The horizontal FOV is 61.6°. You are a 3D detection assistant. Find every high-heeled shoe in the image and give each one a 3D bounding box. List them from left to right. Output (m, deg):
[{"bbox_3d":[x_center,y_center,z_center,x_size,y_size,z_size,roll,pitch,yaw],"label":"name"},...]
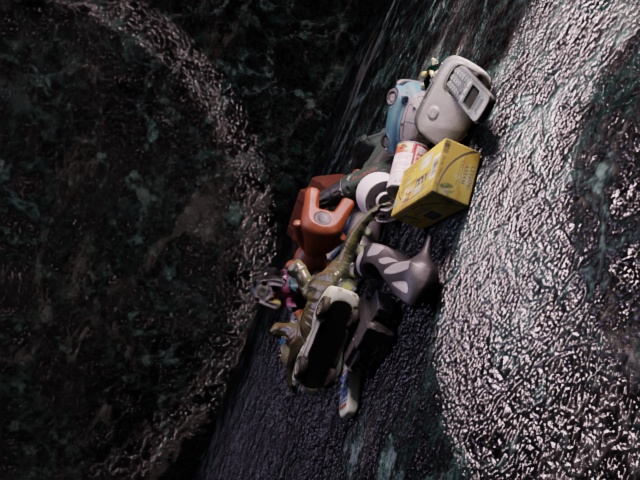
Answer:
[{"bbox_3d":[0.113,0.073,0.898,0.249,0.086,0.145,-36,28,56],"label":"high-heeled shoe"}]

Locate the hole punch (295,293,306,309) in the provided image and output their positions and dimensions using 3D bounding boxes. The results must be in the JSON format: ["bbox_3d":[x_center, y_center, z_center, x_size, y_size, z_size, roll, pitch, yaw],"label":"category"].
[{"bbox_3d":[0.011,0.167,1.345,0.116,0.092,0.142,62,140,24],"label":"hole punch"}]

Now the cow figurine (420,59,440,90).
[{"bbox_3d":[0.230,-0.304,1.025,0.167,0.098,0.068,-94,19,-67],"label":"cow figurine"}]

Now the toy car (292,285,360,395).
[{"bbox_3d":[0.011,0.181,0.964,0.056,0.073,0.201,-140,70,-77],"label":"toy car"}]

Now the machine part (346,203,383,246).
[{"bbox_3d":[0.099,-0.018,1.218,0.079,0.079,0.243,123,165,-52],"label":"machine part"}]

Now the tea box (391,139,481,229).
[{"bbox_3d":[0.188,-0.087,0.892,0.169,0.068,0.098,143,147,-74],"label":"tea box"}]

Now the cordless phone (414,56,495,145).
[{"bbox_3d":[0.230,-0.205,0.876,0.184,0.089,0.146,-93,25,-56],"label":"cordless phone"}]

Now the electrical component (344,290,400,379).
[{"bbox_3d":[0.091,0.158,0.958,0.115,0.058,0.134,-92,24,-62],"label":"electrical component"}]

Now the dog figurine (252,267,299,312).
[{"bbox_3d":[-0.079,0.107,1.551,0.219,0.192,0.108,-62,-17,-61],"label":"dog figurine"}]

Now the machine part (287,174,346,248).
[{"bbox_3d":[0.022,-0.065,1.409,0.201,0.087,0.200,-12,-50,-47],"label":"machine part"}]

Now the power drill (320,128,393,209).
[{"bbox_3d":[0.105,-0.168,1.253,0.232,0.085,0.207,-14,30,36],"label":"power drill"}]

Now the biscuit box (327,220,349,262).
[{"bbox_3d":[0.063,-0.039,1.326,0.202,0.059,0.063,-49,6,-9],"label":"biscuit box"}]

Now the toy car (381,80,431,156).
[{"bbox_3d":[0.194,-0.243,1.100,0.103,0.109,0.161,37,116,60],"label":"toy car"}]

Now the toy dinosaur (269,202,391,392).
[{"bbox_3d":[0.019,0.122,1.122,0.199,0.105,0.470,31,108,45],"label":"toy dinosaur"}]

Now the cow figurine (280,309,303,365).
[{"bbox_3d":[-0.040,0.252,1.308,0.127,0.085,0.195,60,139,21],"label":"cow figurine"}]

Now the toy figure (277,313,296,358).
[{"bbox_3d":[-0.066,0.264,1.547,0.089,0.082,0.180,-95,24,-64],"label":"toy figure"}]

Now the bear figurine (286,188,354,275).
[{"bbox_3d":[-0.004,-0.001,1.221,0.195,0.120,0.132,104,-177,-51],"label":"bear figurine"}]
